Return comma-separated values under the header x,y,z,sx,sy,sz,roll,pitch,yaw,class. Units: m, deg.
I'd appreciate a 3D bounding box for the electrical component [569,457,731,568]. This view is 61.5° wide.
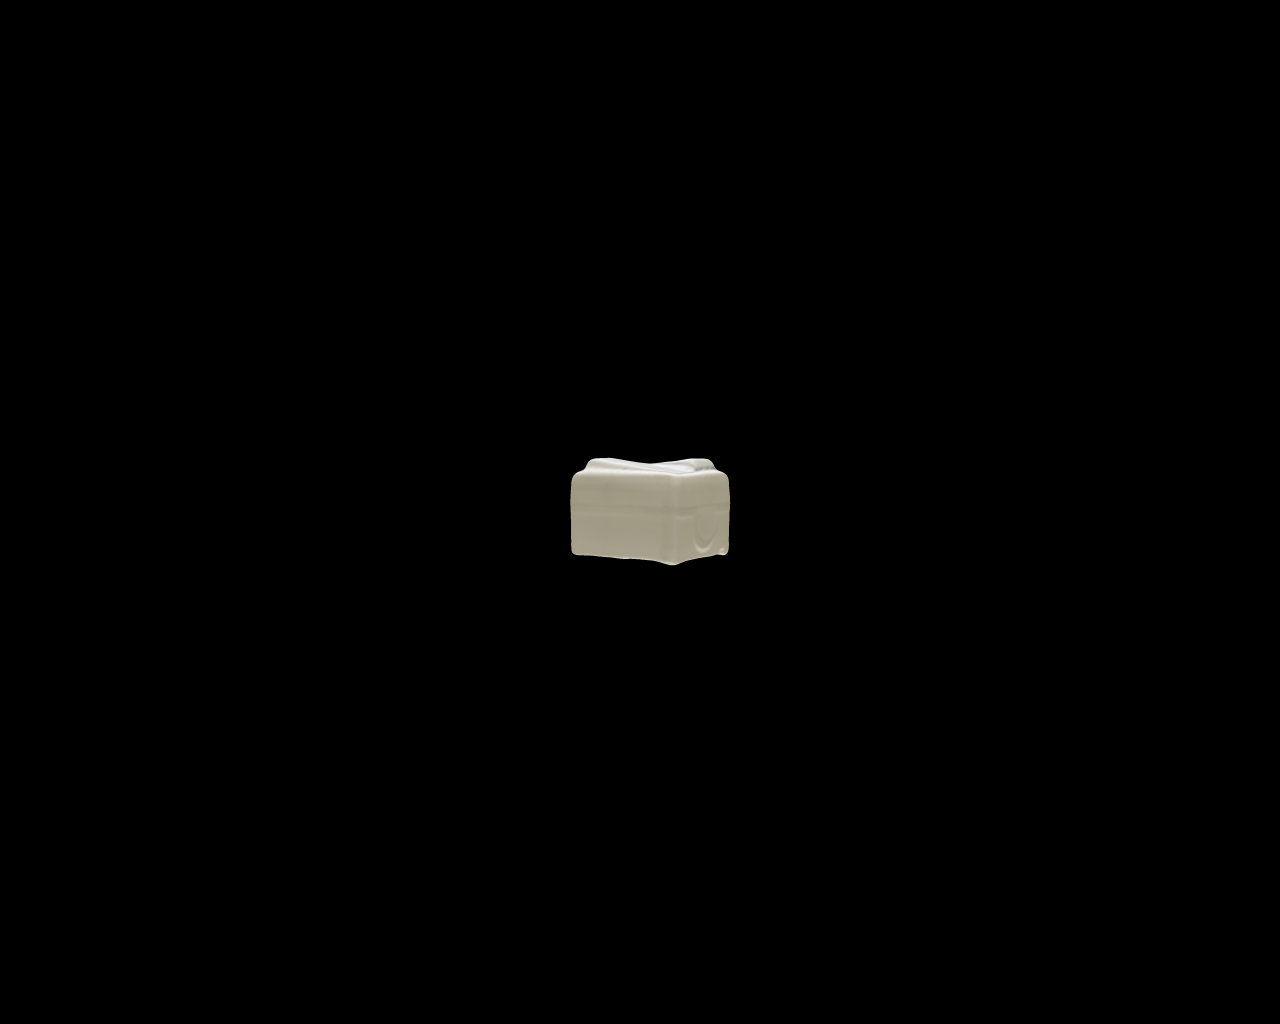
x,y,z,sx,sy,sz,roll,pitch,yaw,class
0.001,-0.003,0.650,0.096,0.061,0.062,3,5,37,electrical component
